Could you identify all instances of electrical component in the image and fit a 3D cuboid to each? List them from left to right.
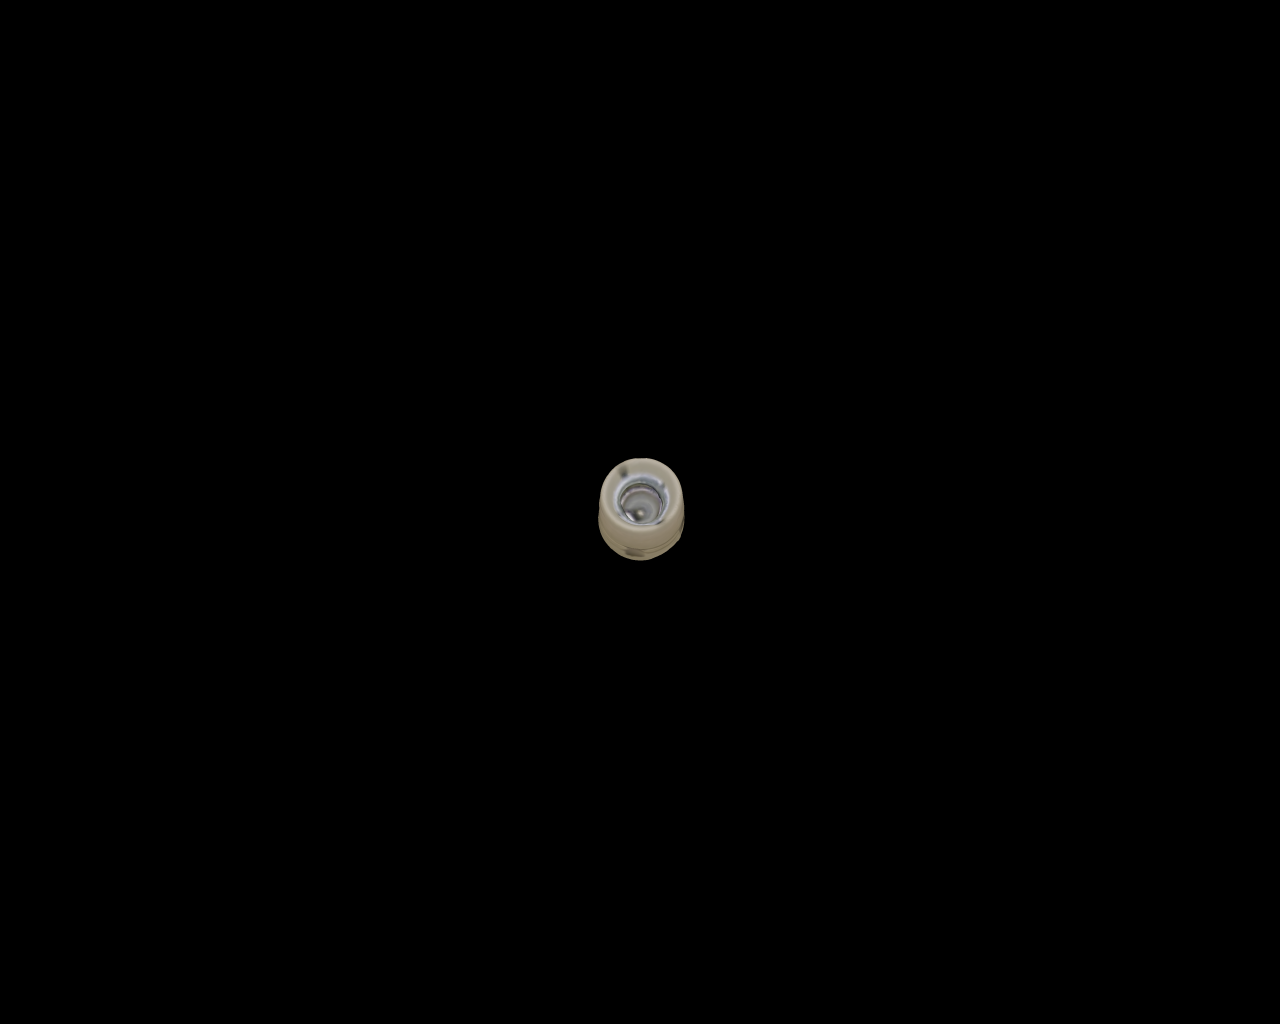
[{"bbox_3d":[0.001,-0.003,0.650,0.055,0.055,0.047,0,-21,0],"label":"electrical component"}]
